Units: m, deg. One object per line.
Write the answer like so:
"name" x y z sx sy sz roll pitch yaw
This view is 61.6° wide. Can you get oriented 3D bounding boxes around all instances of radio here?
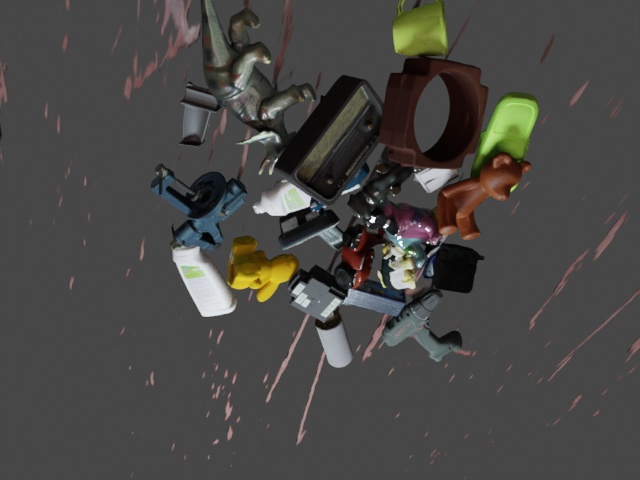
"radio" 0.030 -0.185 1.028 0.229 0.073 0.131 -53 132 -2

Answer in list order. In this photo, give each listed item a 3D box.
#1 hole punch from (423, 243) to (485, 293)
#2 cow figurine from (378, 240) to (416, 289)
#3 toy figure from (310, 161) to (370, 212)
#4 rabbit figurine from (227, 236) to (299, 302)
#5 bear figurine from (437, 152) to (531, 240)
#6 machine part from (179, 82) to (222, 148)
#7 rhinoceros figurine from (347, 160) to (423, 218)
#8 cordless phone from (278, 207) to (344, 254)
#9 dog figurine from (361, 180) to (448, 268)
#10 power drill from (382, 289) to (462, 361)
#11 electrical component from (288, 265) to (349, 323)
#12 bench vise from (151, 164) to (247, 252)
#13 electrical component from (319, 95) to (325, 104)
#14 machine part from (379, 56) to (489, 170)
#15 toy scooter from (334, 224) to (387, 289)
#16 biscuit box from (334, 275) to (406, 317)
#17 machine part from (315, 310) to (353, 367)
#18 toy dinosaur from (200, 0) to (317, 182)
"hole punch" 0.329 0.066 1.360 0.142 0.092 0.115 11 97 -6
"cow figurine" 0.187 0.052 1.350 0.098 0.068 0.167 -8 128 13
"toy figure" 0.034 -0.115 1.126 0.154 0.058 0.064 -35 139 24
"rabbit figurine" -0.139 0.081 1.340 0.173 0.122 0.162 -5 134 -21
"bear figurine" 0.348 -0.094 1.137 0.120 0.132 0.196 12 154 -40
"machine part" -0.252 -0.253 1.112 0.084 0.039 0.138 11 127 -20
"rhinoceros figurine" 0.136 -0.124 1.137 0.190 0.112 0.073 -44 94 -8
"cordless phone" -0.003 -0.003 1.301 0.147 0.089 0.184 -26 144 18
"dog figurine" 0.190 -0.055 1.245 0.219 0.191 0.108 38 130 13
"power drill" 0.304 0.246 1.498 0.207 0.086 0.232 33 123 -29
"electrical component" -0.011 0.129 1.347 0.134 0.058 0.115 33 121 -13
"bench vise" -0.287 -0.080 1.186 0.224 0.129 0.240 -33 140 14
"electrical component" 0.006 -0.229 1.114 0.048 0.075 0.119 14 130 -14
"machine part" 0.218 -0.240 1.033 0.201 0.087 0.201 -3 107 -34
"toy scooter" 0.105 0.031 1.301 0.135 0.075 0.183 -24 135 -38
"biscuit box" 0.127 0.144 1.424 0.203 0.059 0.062 17 126 -13
"machine part" 0.041 0.281 1.523 0.079 0.079 0.242 -10 129 7
"toy dinosaur" -0.145 -0.295 1.037 0.192 0.131 0.404 -31 117 21
